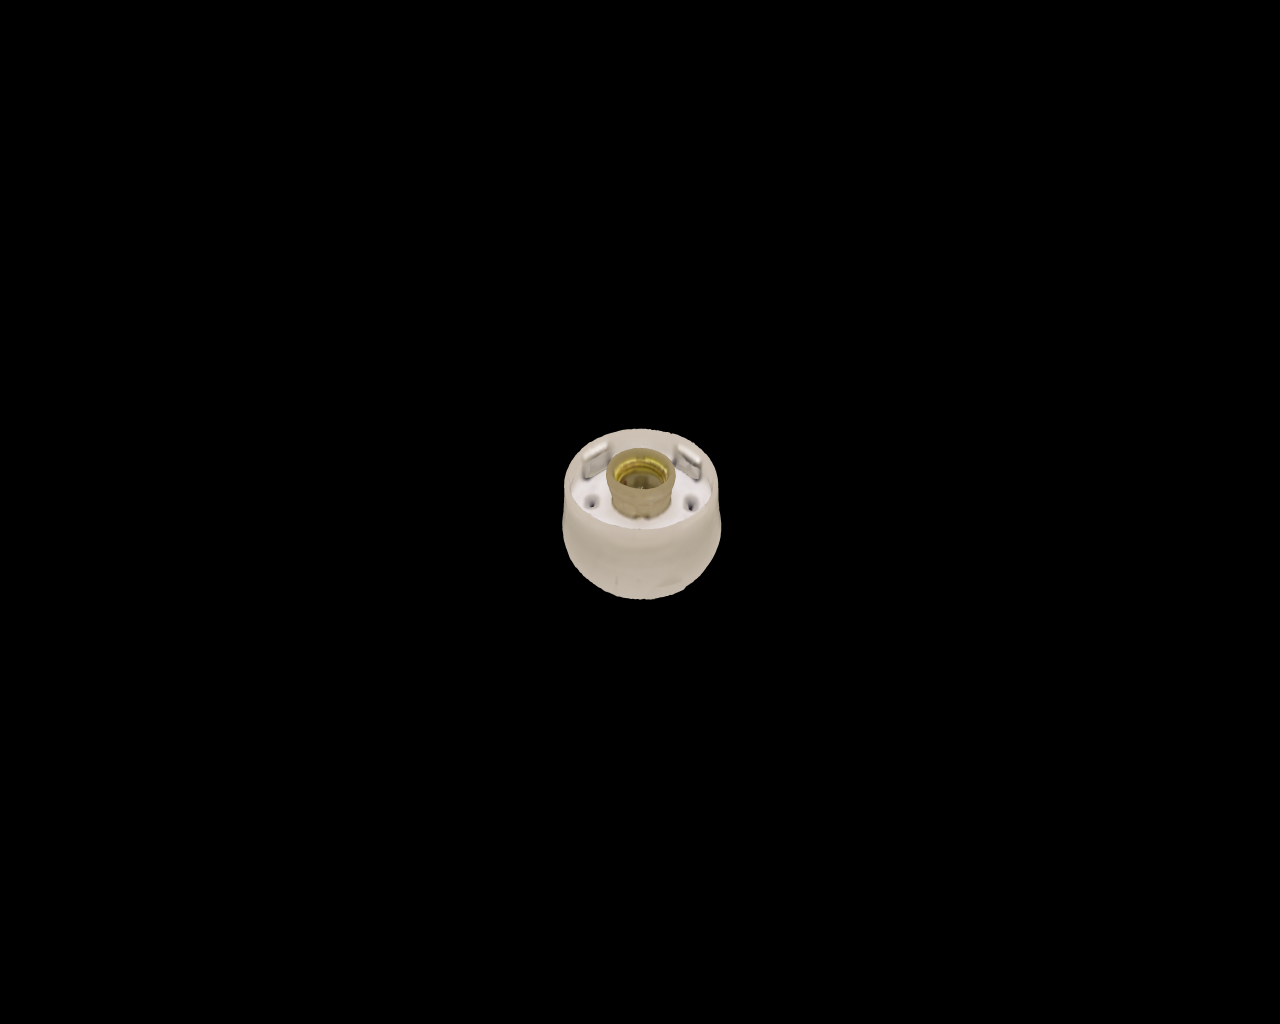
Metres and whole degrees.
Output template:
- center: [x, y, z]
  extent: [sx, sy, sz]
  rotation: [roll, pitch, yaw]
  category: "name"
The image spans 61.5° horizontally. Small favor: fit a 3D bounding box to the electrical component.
- center: [0.001, -0.003, 0.650]
  extent: [0.099, 0.064, 0.099]
  rotation: [0, 45, 0]
  category: "electrical component"
